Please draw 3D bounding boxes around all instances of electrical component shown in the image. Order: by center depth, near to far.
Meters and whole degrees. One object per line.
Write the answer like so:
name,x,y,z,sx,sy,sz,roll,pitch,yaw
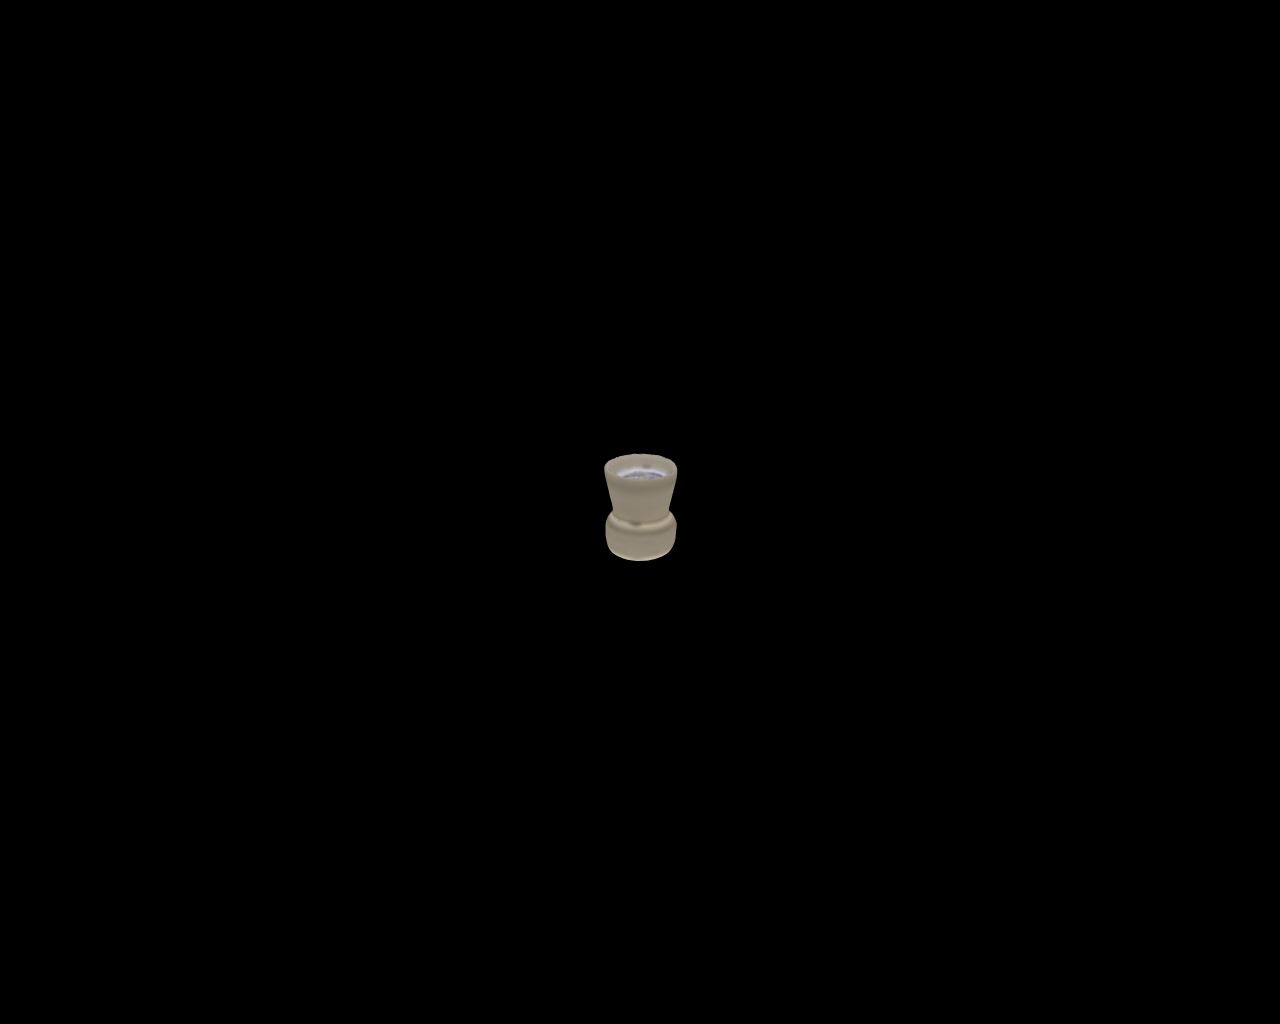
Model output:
electrical component,0.001,-0.003,0.650,0.045,0.055,0.045,0,24,0
